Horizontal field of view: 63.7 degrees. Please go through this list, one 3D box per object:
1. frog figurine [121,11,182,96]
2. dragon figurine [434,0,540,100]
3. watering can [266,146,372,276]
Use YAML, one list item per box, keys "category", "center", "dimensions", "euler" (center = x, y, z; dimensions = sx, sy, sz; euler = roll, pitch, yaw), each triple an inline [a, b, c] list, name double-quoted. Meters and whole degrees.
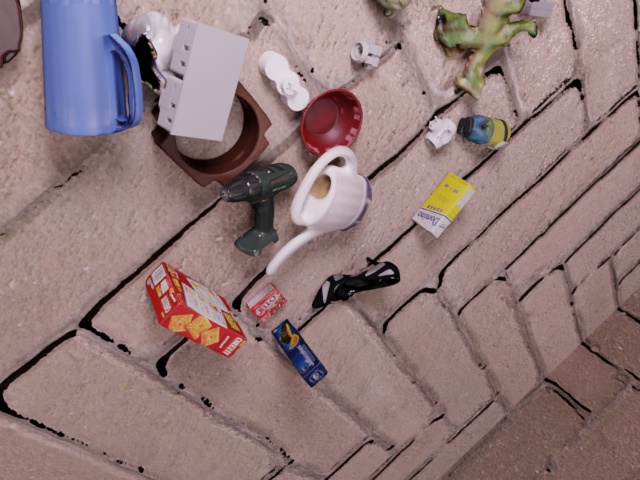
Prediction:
- category: "frog figurine"
  center: [-0.274, -0.347, 0.931]
  dimensions: [0.163, 0.122, 0.135]
  euler: [-57, 135, -41]
- category: "dragon figurine"
  center: [0.389, -0.540, 1.236]
  dimensions: [0.244, 0.124, 0.401]
  euler: [-21, 125, -11]
- category: "watering can"
  center: [0.004, -0.062, 1.240]
  dimensions: [0.224, 0.105, 0.344]
  euler: [8, 114, -51]
